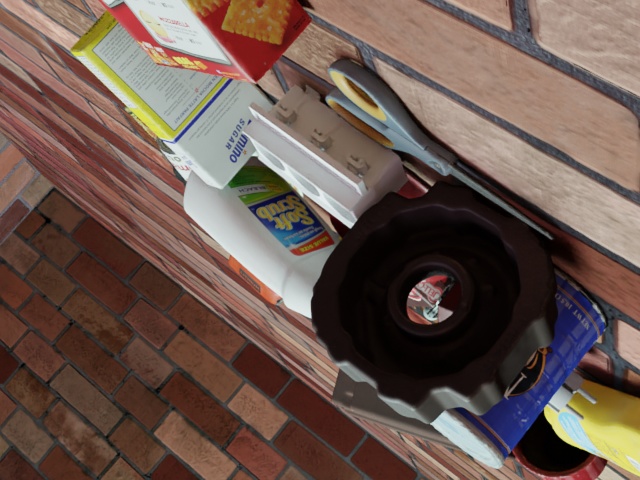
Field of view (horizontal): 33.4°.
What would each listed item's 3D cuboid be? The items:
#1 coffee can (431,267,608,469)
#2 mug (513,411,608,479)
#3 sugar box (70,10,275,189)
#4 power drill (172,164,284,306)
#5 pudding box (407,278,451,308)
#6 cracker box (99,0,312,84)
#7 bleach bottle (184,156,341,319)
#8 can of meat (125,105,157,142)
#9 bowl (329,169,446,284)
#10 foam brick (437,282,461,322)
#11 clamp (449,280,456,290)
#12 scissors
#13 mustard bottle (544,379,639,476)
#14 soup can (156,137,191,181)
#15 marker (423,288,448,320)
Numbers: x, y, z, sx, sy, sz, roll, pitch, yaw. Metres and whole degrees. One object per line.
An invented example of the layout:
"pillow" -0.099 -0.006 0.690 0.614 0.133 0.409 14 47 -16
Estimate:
"coffee can" 0.141 0.091 0.834 0.103 0.140 0.103 39 169 9
"mug" 0.239 0.192 1.073 0.081 0.093 0.117 48 -163 -56
"sugar box" -0.123 -0.137 0.942 0.176 0.093 0.048 46 168 -27
"power drill" -0.093 -0.013 1.274 0.185 0.057 0.187 41 166 28
"pudding box" 0.072 0.027 1.078 0.090 0.039 0.114 42 169 -11
"cracker box" -0.124 -0.209 0.722 0.213 0.072 0.164 48 166 -32
"bleach bottle" -0.025 0.005 0.963 0.102 0.068 0.251 -5 -149 -36
"can of meat" -0.165 -0.135 1.189 0.084 0.057 0.102 47 168 -22
"bowl" 0.060 -0.011 0.926 0.162 0.055 0.162 38 169 9
"foam brick" 0.139 0.078 0.941 0.051 0.052 0.078 21 138 30
"clamp" 0.158 0.089 1.042 0.120 0.039 0.172 47 162 2
"scissors" 0.076 -0.069 0.747 0.202 0.016 0.096 33 167 32
"mustard bottle" 0.259 0.166 0.946 0.096 0.058 0.192 43 168 -22
"soup can" -0.110 -0.082 1.071 0.069 0.068 0.102 30 163 42
"marker" 0.125 0.066 1.107 0.020 0.020 0.121 39 169 6
